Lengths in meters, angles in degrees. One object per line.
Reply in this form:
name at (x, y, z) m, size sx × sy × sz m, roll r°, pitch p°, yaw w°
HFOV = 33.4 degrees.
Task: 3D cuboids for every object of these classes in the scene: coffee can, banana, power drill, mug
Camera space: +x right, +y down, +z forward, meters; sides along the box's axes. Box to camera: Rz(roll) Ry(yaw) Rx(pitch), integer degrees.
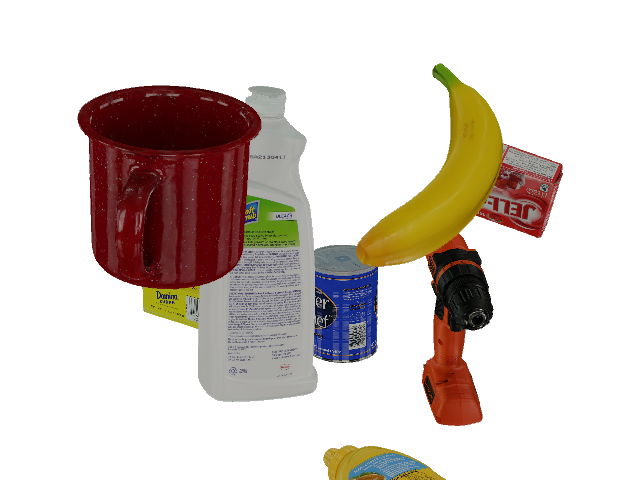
coffee can at (0.031, 0.089, 1.520) m, size 0.103 × 0.140 × 0.103 m, roll 0°, pitch 20°, yaw 0°
banana at (0.084, -0.044, 0.726) m, size 0.070 × 0.197 × 0.037 m, roll 17°, pitch -42°, yaw 10°
power drill at (0.146, 0.100, 1.140) m, size 0.057 × 0.188 × 0.184 m, roll -1°, pitch 25°, yaw -3°
mug at (-0.081, -0.022, 0.551) m, size 0.093 × 0.081 × 0.117 m, roll 7°, pitch 28°, yaw 3°

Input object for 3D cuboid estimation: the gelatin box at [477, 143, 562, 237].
gelatin box at (0.159, -0.047, 0.927) m, size 0.089 × 0.030 × 0.073 m, roll 22°, pitch -35°, yaw 15°

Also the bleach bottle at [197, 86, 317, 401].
bleach bottle at (-0.044, 0.003, 0.858) m, size 0.102 × 0.251 × 0.068 m, roll -3°, pitch 20°, yaw -22°

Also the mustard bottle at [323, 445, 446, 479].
mustard bottle at (0.069, 0.234, 0.969) m, size 0.096 × 0.058 × 0.192 m, roll -17°, pitch 25°, yaw -36°

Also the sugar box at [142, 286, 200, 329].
sugar box at (-0.100, 0.032, 1.128) m, size 0.093 × 0.048 × 0.176 m, roll 15°, pitch 31°, yaw 22°
